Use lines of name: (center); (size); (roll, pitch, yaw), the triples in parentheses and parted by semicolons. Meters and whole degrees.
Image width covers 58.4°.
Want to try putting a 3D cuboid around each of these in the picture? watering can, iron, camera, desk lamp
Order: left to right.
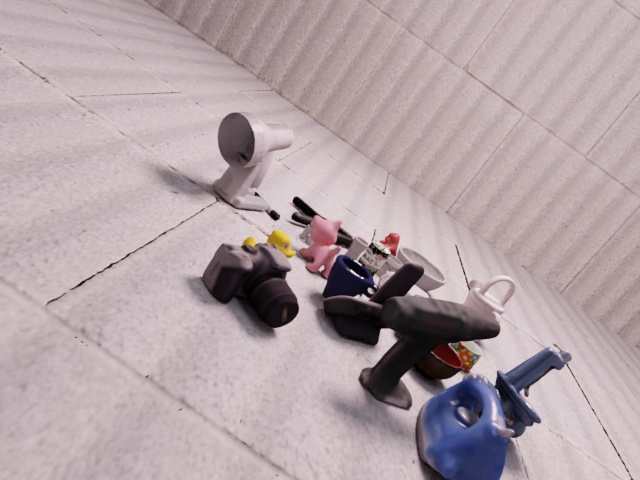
desk lamp: (-0.161, -0.186, 1.321); (0.117, 0.213, 0.204); (43, 19, 23)
camera: (-0.097, 0.071, 0.954); (0.144, 0.100, 0.136); (17, 25, -46)
iron: (0.243, 0.292, 0.942); (0.119, 0.141, 0.258); (33, 17, -8)
watering can: (0.447, 0.170, 1.560); (0.101, 0.194, 0.172); (19, 24, -43)

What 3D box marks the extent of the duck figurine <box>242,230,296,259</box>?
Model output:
duck figurine: (-0.097, 0.018, 1.120); (0.104, 0.086, 0.077); (34, 17, -5)

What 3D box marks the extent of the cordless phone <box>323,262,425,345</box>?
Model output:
cordless phone: (0.109, 0.103, 1.115); (0.148, 0.185, 0.094); (19, 23, -43)

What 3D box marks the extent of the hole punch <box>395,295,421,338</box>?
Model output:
hole punch: (0.232, 0.190, 1.276); (0.109, 0.091, 0.101); (34, 17, -3)

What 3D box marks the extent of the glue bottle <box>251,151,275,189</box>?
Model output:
glue bottle: (-0.148, -0.214, 1.490); (0.037, 0.173, 0.078); (21, 22, -38)

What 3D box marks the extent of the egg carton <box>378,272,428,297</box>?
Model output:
egg carton: (0.203, 0.142, 1.386); (0.150, 0.069, 0.107); (35, 17, 0)

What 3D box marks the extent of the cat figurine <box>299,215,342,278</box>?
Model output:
cat figurine: (0.012, 0.005, 1.307); (0.067, 0.117, 0.127); (24, 21, -34)

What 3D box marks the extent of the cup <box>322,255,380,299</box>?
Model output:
cup: (0.060, 0.100, 1.183); (0.117, 0.095, 0.092); (39, 17, 11)

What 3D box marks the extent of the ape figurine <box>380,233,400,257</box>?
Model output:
ape figurine: (0.199, 0.017, 1.670); (0.076, 0.092, 0.078); (39, 17, 10)

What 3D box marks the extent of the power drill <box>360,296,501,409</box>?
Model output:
power drill: (0.176, 0.186, 0.984); (0.230, 0.208, 0.075); (25, 20, -31)

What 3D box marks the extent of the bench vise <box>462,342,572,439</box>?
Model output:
bench vise: (0.368, 0.281, 1.075); (0.208, 0.219, 0.121); (17, 25, -46)

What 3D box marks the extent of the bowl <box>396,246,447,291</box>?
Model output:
bowl: (0.276, 0.095, 1.638); (0.168, 0.074, 0.167); (32, 17, -11)
